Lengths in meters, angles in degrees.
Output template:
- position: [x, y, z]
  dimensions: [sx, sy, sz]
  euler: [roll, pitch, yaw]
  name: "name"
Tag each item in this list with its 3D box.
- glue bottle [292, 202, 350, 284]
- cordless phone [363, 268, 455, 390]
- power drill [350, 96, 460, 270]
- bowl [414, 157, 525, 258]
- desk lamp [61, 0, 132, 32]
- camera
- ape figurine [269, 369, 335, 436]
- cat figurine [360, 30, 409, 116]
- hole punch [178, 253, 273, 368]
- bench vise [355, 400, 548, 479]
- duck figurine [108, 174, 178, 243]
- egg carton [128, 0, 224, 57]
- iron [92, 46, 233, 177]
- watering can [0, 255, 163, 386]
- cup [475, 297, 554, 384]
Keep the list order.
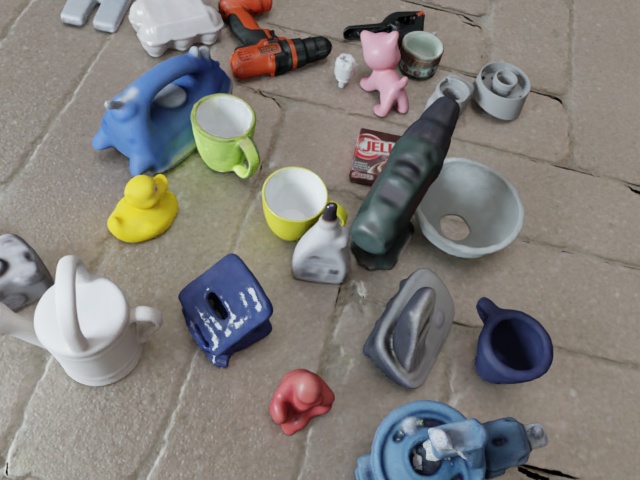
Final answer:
- position: [0.007, 0.003, 0.744]
  dimensions: [0.078, 0.173, 0.037]
  euler: [8, 59, -2]
  name: "glue bottle"
- position: [0.127, 0.089, 0.702]
  dimensions: [0.094, 0.185, 0.148]
  euler: [27, 60, 9]
  name: "cordless phone"
- position: [0.106, -0.058, 0.772]
  dimensions: [0.075, 0.208, 0.230]
  euler: [27, 60, 9]
  name: "power drill"
- position: [0.211, -0.037, 0.852]
  dimensions: [0.167, 0.075, 0.167]
  euler: [3, 59, -5]
  name: "bowl"
- position: [-0.377, -0.507, 0.970]
  dimensions: [0.118, 0.213, 0.203]
  euler: [9, 59, -2]
  name: "desk lamp"
- position: [-0.433, 0.027, 0.713]
  dimensions: [0.143, 0.101, 0.136]
  euler: [-27, 67, -21]
  name: "camera"
- position: [-0.020, 0.185, 0.681]
  dimensions: [0.078, 0.092, 0.076]
  euler: [5, 59, -5]
  name: "ape figurine"
- position: [0.112, -0.292, 0.964]
  dimensions: [0.067, 0.118, 0.127]
  euler: [-18, 63, -17]
  name: "cat figurine"
- position: [-0.120, 0.089, 0.725]
  dimensions: [0.101, 0.091, 0.108]
  euler: [-29, 67, -22]
  name: "hole punch"
- position: [0.149, 0.211, 0.613]
  dimensions: [0.208, 0.220, 0.121]
  euler: [-24, 65, -20]
  name: "bench vise"
- position: [-0.248, -0.051, 0.793]
  dimensions: [0.077, 0.086, 0.105]
  euler: [42, 63, 17]
  name: "duck figurine"
- position: [-0.250, -0.382, 0.997]
  dimensions: [0.150, 0.069, 0.107]
  euler: [-22, 65, -19]
  name: "egg carton"
- position: [-0.222, -0.219, 0.863]
  dimensions: [0.118, 0.141, 0.259]
  euler: [34, 61, 12]
  name: "iron"
- position: [-0.272, 0.091, 0.643]
  dimensions: [0.173, 0.194, 0.100]
  euler: [-23, 65, -19]
  name: "watering can"
- position: [0.230, 0.138, 0.740]
  dimensions: [0.092, 0.095, 0.117]
  euler: [-24, 65, -20]
  name: "cup"
